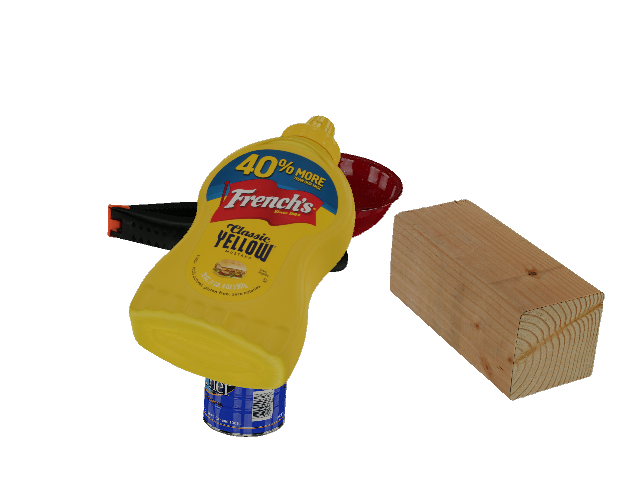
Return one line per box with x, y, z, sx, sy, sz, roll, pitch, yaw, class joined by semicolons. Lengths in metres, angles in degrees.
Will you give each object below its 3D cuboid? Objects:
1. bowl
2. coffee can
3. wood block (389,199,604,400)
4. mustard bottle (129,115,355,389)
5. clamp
0.009;-0.045;1.200;0.162;0.055;0.162;5;27;-3;bowl
-0.089;0.152;1.296;0.103;0.140;0.103;4;17;-1;coffee can
0.155;0.047;0.991;0.090;0.090;0.206;-12;30;-24;wood block
-0.032;-0.006;0.642;0.096;0.191;0.058;15;-38;14;mustard bottle
-0.073;-0.008;0.889;0.210;0.036;0.164;2;13;-6;clamp
